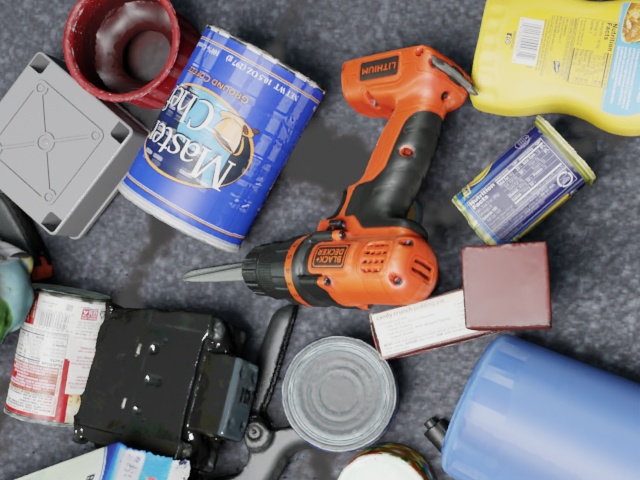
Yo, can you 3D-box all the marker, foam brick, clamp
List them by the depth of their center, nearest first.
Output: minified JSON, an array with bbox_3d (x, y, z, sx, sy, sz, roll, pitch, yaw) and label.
[{"bbox_3d":[0.119,0.031,0.673,0.053,0.078,0.051,-3,84,12],"label":"foam brick"},{"bbox_3d":[0.119,0.181,0.788,0.020,0.020,0.121,-41,80,8],"label":"marker"},{"bbox_3d":[-0.048,0.134,0.820,0.171,0.039,0.120,-32,74,3],"label":"clamp"},{"bbox_3d":[-0.320,-0.012,0.888,0.210,0.036,0.165,34,99,9],"label":"clamp"}]

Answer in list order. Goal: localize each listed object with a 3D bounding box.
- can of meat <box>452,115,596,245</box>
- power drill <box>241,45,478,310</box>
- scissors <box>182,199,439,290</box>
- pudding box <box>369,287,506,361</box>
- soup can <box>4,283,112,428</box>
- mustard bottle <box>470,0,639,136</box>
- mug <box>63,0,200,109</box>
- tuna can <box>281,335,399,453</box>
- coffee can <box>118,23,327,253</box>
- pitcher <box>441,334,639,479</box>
[{"bbox_3d":[0.143,-0.036,0.750,0.084,0.102,0.057,-42,81,10],"label":"can of meat"},{"bbox_3d":[0.027,-0.040,0.764,0.185,0.057,0.187,0,67,49],"label":"power drill"},{"bbox_3d":[-0.005,0.001,0.826,0.202,0.016,0.096,9,88,14],"label":"scissors"},{"bbox_3d":[0.098,0.055,0.762,0.113,0.090,0.039,-18,83,11],"label":"pudding box"},{"bbox_3d":[-0.206,0.090,0.842,0.068,0.068,0.102,11,90,13],"label":"soup can"},{"bbox_3d":[0.209,-0.125,0.759,0.192,0.058,0.096,12,87,13],"label":"mustard bottle"},{"bbox_3d":[-0.147,-0.156,0.831,0.093,0.081,0.117,-42,80,8],"label":"mug"},{"bbox_3d":[0.015,0.112,0.779,0.086,0.033,0.086,-1,81,6],"label":"tuna can"},{"bbox_3d":[-0.073,-0.075,0.800,0.103,0.102,0.140,30,94,12],"label":"coffee can"},{"bbox_3d":[0.208,0.167,0.721,0.243,0.145,0.149,24,81,16],"label":"pitcher"}]
